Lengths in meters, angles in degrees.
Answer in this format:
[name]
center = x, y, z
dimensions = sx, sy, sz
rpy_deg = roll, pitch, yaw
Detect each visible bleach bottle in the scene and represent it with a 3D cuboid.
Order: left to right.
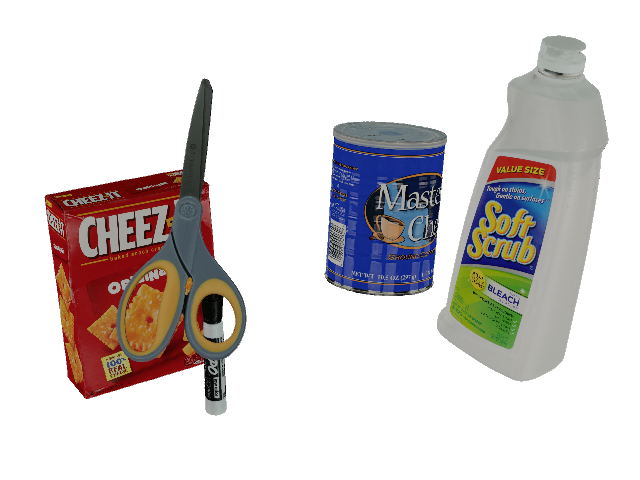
[bleach bottle]
center = 0.147, -0.025, 0.768
dimensions = 0.067, 0.251, 0.103
rpy_deg = -21, 39, -35

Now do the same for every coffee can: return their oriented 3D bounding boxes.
[coffee can]
center = 0.059, -0.031, 0.977
dimensions = 0.103, 0.140, 0.103
rpy_deg = 3, 15, -1

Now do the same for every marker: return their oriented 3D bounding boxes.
[marker]
center = -0.092, 0.097, 0.926
dimensions = 0.020, 0.121, 0.020
rpy_deg = 1, 26, 0

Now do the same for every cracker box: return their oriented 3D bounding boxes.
[cracker box]
center = -0.197, 0.045, 1.148
dimensions = 0.163, 0.214, 0.072
rpy_deg = -13, 25, -28

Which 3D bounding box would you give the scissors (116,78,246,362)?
[scissors]
center = -0.076, -0.006, 0.736
dimensions = 0.096, 0.201, 0.016
rpy_deg = 22, -11, 0
